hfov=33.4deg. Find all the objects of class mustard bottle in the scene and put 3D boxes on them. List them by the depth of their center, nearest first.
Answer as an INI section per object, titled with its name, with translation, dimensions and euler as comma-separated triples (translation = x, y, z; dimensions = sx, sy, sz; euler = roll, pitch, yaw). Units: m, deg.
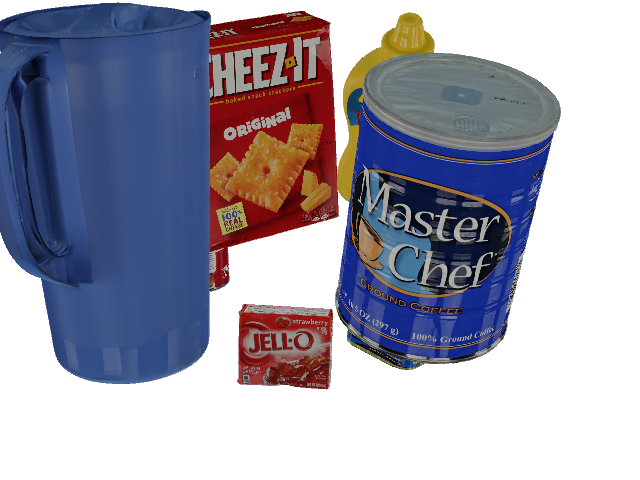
[mustard bottle]
translation = 0.065, -0.101, 0.870
dimensions = 0.096, 0.192, 0.058
euler = 21, 49, 17

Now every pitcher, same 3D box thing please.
[pitcher]
translation = -0.139, -0.029, 0.700
dimensions = 0.149, 0.243, 0.145
euler = -7, 21, -16

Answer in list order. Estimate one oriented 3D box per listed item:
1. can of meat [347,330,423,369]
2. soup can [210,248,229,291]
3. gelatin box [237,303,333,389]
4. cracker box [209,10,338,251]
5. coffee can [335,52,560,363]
[can of meat]
translation = 0.079, 0.087, 1.195
dimensions = 0.102, 0.084, 0.057
euler = 26, 33, 34
[soup can]
translation = -0.149, 0.004, 1.324
dimensions = 0.068, 0.102, 0.068
euler = 0, 25, 0
[gelatin box]
translation = -0.034, 0.101, 1.016
dimensions = 0.089, 0.073, 0.030
euler = 3, 13, 5
[cracker box]
translation = -0.068, -0.109, 1.075
dimensions = 0.164, 0.214, 0.072
euler = -15, 27, -24
[coffee can]
translation = 0.066, -0.018, 0.588
dimensions = 0.102, 0.140, 0.103
euler = 5, 33, -3
